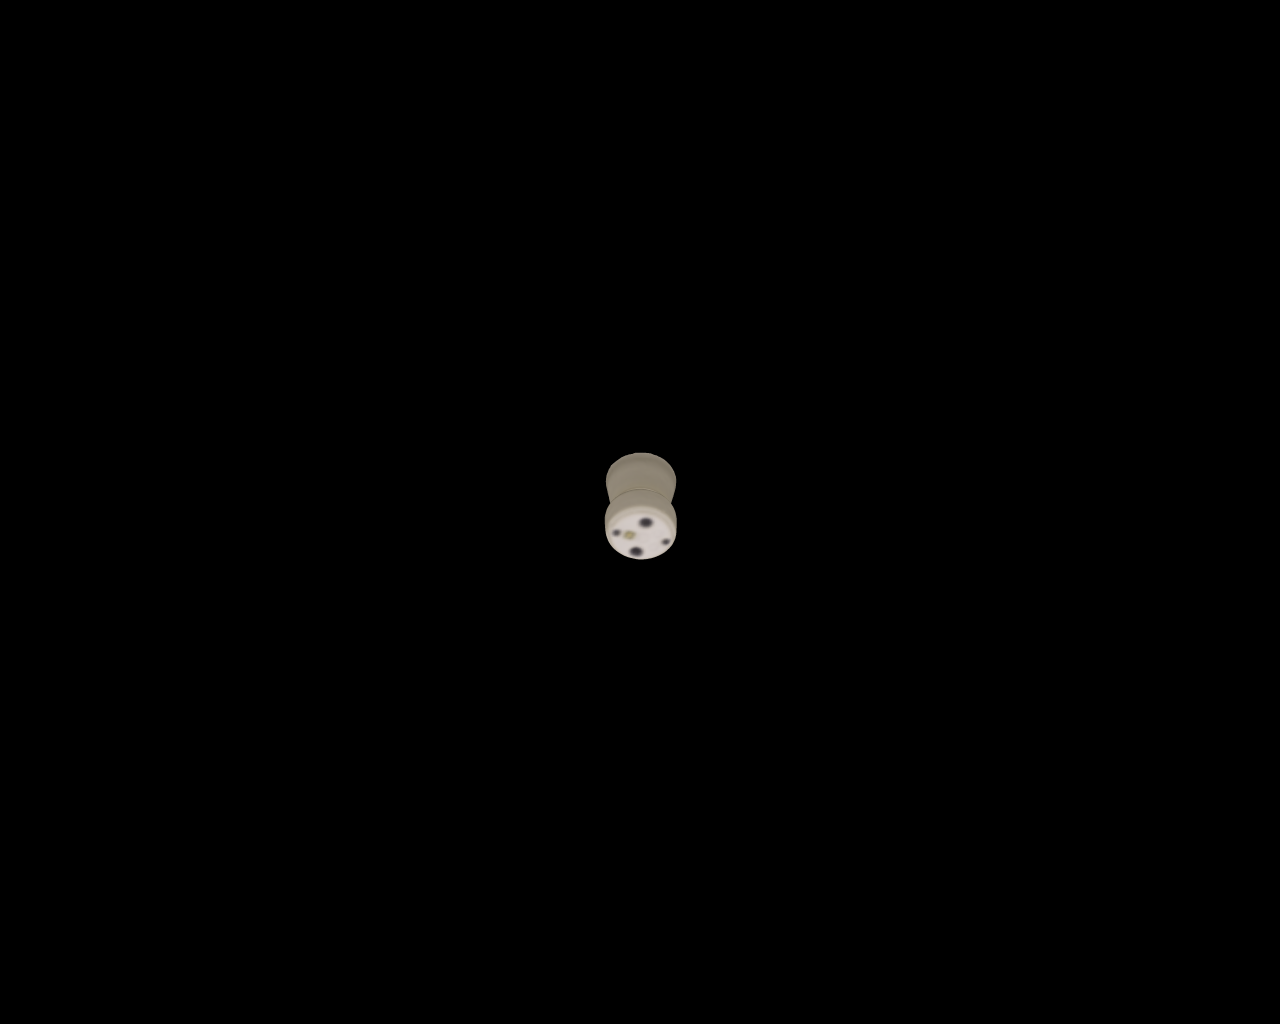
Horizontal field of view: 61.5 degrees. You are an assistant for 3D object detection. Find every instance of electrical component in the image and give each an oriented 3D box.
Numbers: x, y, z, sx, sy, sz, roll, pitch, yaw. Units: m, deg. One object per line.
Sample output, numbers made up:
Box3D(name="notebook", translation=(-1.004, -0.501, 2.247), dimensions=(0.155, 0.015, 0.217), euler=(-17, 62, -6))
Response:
Box3D(name="electrical component", translation=(0.001, -0.003, 0.650), dimensions=(0.045, 0.044, 0.055), euler=(0, 40, 0))
